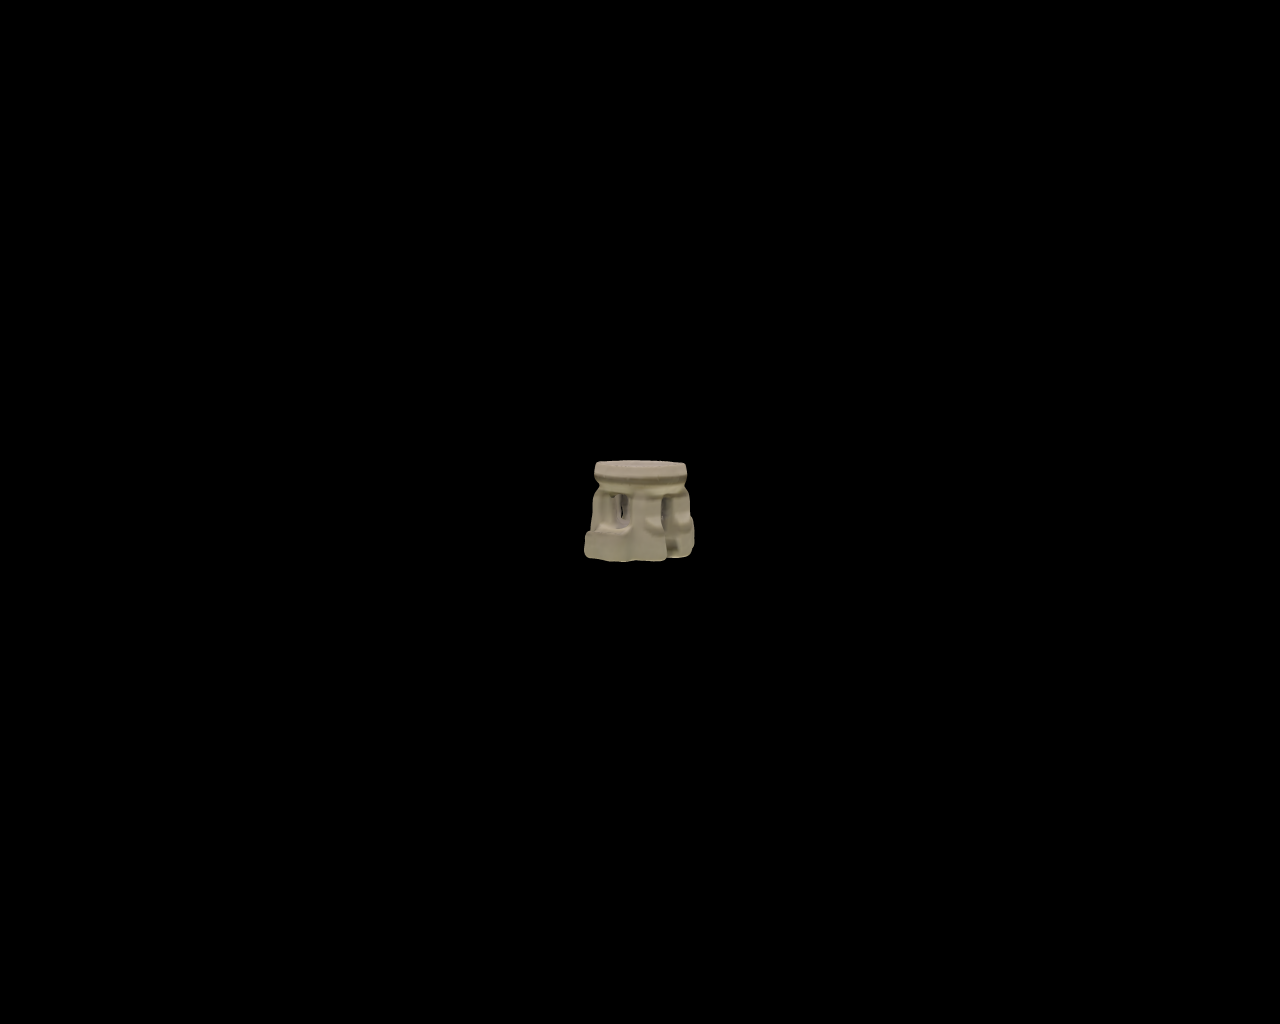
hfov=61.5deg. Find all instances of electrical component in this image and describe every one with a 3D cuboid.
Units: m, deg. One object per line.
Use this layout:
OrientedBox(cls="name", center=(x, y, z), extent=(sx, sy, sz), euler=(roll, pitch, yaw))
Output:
OrientedBox(cls="electrical component", center=(0.001, -0.003, 0.650), extent=(0.058, 0.057, 0.078), euler=(6, 9, 43))
